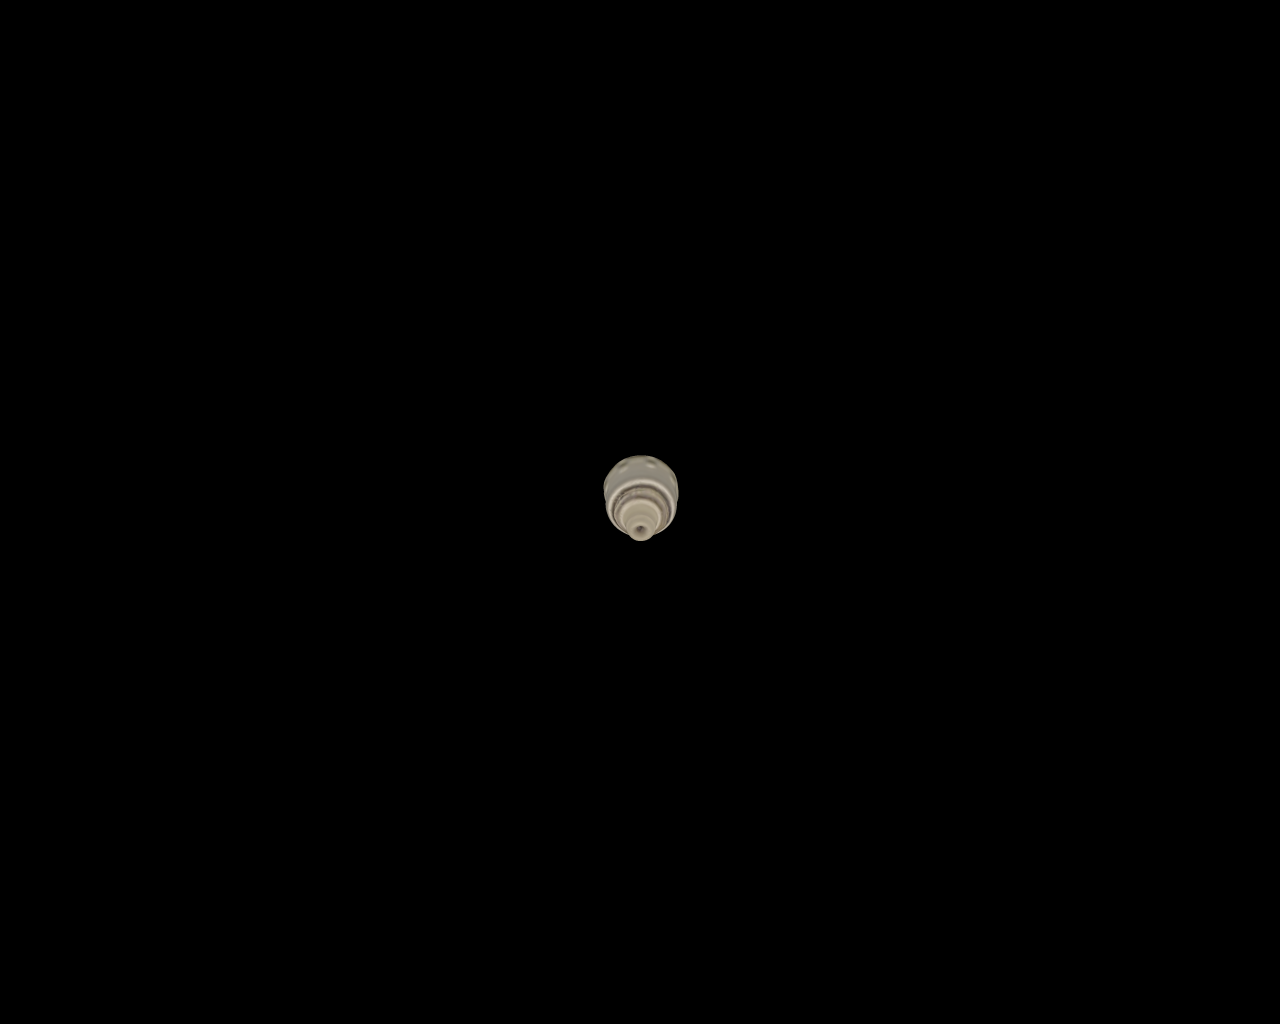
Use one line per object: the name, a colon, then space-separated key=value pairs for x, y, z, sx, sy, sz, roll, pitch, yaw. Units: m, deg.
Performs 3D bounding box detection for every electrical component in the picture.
electrical component: x=0.001 y=-0.003 z=0.650 sx=0.048 sy=0.048 sz=0.062 roll=0 pitch=28 yaw=0
